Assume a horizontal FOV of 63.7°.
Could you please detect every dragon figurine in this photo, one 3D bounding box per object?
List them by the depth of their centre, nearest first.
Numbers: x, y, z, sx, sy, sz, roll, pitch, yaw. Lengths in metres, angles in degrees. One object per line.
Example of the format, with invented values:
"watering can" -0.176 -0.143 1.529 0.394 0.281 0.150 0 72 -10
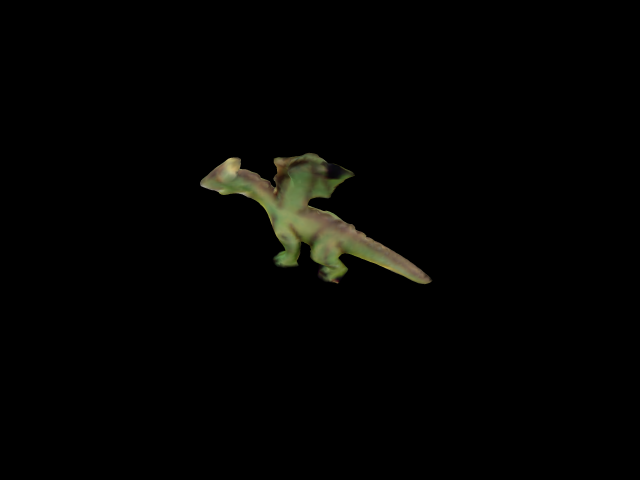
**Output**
"dragon figurine" 0.003 -0.043 0.850 0.411 0.125 0.237 14 -31 9
